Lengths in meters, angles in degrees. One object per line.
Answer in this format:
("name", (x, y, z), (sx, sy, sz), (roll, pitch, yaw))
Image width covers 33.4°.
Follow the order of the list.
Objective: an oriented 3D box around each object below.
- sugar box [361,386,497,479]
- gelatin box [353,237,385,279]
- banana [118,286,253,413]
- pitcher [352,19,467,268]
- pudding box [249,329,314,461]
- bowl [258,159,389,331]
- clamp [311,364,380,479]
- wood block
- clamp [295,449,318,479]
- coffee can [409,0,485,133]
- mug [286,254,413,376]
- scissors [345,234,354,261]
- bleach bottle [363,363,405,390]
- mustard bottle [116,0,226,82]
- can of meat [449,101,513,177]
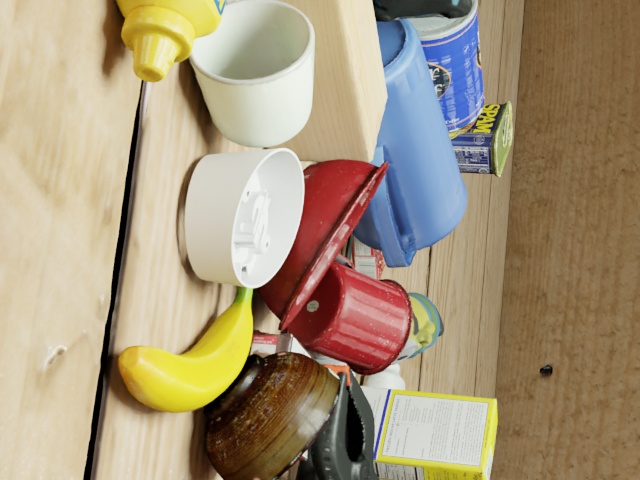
("sugar box", (0.091, 0.204, 1.109), (0.048, 0.176, 0.093), (76, 24, -42))
("gelatin box", (0.060, -0.005, 1.229), (0.073, 0.030, 0.089), (-63, 153, -56))
("banana", (-0.085, 0.079, 0.716), (0.197, 0.037, 0.069), (-37, 117, -71))
("pitcher", (0.064, -0.097, 1.049), (0.145, 0.149, 0.242), (-39, 142, -13))
("pudding box", (-0.033, 0.134, 0.908), (0.113, 0.039, 0.090), (62, 33, -67))
("bowl", (-0.009, -0.008, 0.860), (0.162, 0.055, 0.162), (-56, 176, -7))
("clamp", (0.030, 0.213, 0.981), (0.164, 0.036, 0.210), (-16, 103, -62))
("wood block", (-0.009, -0.164, 0.838), (0.206, 0.091, 0.090), (75, 23, -47))
("clamp", (-0.013, 0.241, 0.999), (0.171, 0.039, 0.120), (-66, 152, -52))
("coffee can", (0.122, -0.198, 1.148), (0.140, 0.103, 0.102), (75, 24, -48))
("mug", (0.021, 0.059, 0.972), (0.081, 0.093, 0.117), (24, 42, -37))
("scissors", (0.021, 0.041, 1.127), (0.096, 0.016, 0.202), (25, 68, -74))
("bleach bottle", (0.062, 0.242, 1.231), (0.102, 0.068, 0.250), (74, 22, -51))
("mustard bottle", (-0.081, -0.179, 0.634), (0.096, 0.058, 0.191), (64, 33, -63))
("can of meat", (0.169, -0.116, 1.211), (0.102, 0.084, 0.057), (-62, 149, -50))
